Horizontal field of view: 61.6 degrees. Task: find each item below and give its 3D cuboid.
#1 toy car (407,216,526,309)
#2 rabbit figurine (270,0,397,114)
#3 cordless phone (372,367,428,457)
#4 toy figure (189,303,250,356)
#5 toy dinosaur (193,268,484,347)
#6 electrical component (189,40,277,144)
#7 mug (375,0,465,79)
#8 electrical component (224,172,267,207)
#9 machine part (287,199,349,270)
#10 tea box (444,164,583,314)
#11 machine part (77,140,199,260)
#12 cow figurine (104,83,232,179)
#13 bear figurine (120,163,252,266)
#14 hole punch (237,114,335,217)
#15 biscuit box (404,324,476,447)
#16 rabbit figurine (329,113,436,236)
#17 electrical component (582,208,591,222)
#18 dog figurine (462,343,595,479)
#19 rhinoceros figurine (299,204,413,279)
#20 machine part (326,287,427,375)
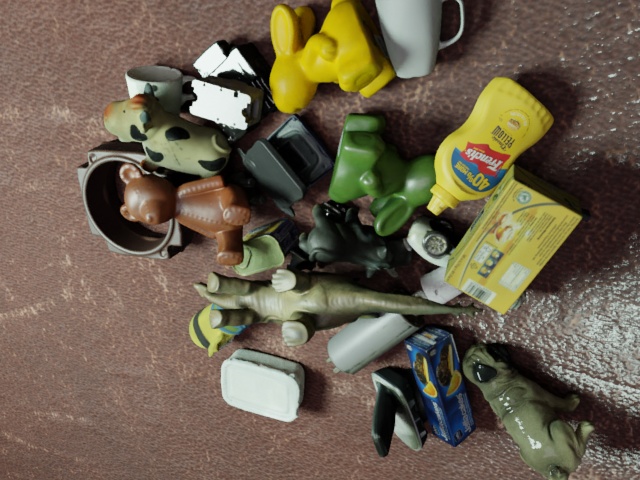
[{"bbox_3d":[0.222,0.033,0.808,0.202,0.073,0.056,36,118,2],"label":"toy car"},{"bbox_3d":[-0.006,-0.246,0.733,0.173,0.122,0.162,-28,98,30],"label":"rabbit figurine"},{"bbox_3d":[0.132,0.318,0.916,0.089,0.184,0.146,-14,109,21],"label":"cordless phone"},{"bbox_3d":[-0.178,0.143,1.009,0.089,0.082,0.180,54,130,13],"label":"toy figure"},{"bbox_3d":[-0.006,0.092,0.819,0.472,0.198,0.105,4,92,32],"label":"toy dinosaur"},{"bbox_3d":[-0.129,-0.233,0.822,0.115,0.058,0.134,-33,100,28],"label":"electrical component"},{"bbox_3d":[0.132,-0.271,0.700,0.110,0.081,0.107,-4,123,11],"label":"mug"},{"bbox_3d":[-0.130,-0.083,0.901,0.094,0.021,0.063,6,136,47],"label":"electrical component"},{"bbox_3d":[-0.002,-0.003,0.881,0.039,0.084,0.138,44,113,30],"label":"machine part"},{"bbox_3d":[0.247,0.001,0.701,0.098,0.068,0.169,31,120,4],"label":"tea box"},{"bbox_3d":[-0.319,-0.071,0.954,0.202,0.087,0.200,8,117,19],"label":"machine part"},{"bbox_3d":[-0.229,-0.158,0.819,0.195,0.085,0.127,17,145,-28],"label":"cow figurine"},{"bbox_3d":[-0.212,-0.045,0.829,0.196,0.132,0.120,6,125,-18],"label":"bear figurine"},{"bbox_3d":[-0.050,-0.120,0.840,0.142,0.092,0.116,48,153,-9],"label":"hole punch"},{"bbox_3d":[0.206,0.248,0.912,0.063,0.059,0.202,14,127,59],"label":"biscuit box"},{"bbox_3d":[0.104,-0.086,0.774,0.170,0.121,0.159,12,117,-2],"label":"rabbit figurine"},{"bbox_3d":[0.304,-0.043,0.743,0.119,0.075,0.047,23,121,5],"label":"electrical component"},{"bbox_3d":[0.304,0.264,0.838,0.190,0.172,0.121,32,111,-5],"label":"dog figurine"},{"bbox_3d":[0.060,0.006,0.817,0.112,0.190,0.073,49,122,47],"label":"rhinoceros figurine"},{"bbox_3d":[0.092,0.157,0.915,0.079,0.079,0.243,43,122,-3],"label":"machine part"}]
